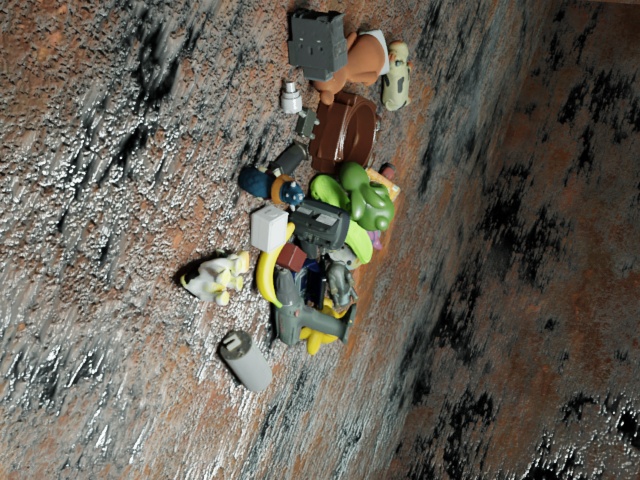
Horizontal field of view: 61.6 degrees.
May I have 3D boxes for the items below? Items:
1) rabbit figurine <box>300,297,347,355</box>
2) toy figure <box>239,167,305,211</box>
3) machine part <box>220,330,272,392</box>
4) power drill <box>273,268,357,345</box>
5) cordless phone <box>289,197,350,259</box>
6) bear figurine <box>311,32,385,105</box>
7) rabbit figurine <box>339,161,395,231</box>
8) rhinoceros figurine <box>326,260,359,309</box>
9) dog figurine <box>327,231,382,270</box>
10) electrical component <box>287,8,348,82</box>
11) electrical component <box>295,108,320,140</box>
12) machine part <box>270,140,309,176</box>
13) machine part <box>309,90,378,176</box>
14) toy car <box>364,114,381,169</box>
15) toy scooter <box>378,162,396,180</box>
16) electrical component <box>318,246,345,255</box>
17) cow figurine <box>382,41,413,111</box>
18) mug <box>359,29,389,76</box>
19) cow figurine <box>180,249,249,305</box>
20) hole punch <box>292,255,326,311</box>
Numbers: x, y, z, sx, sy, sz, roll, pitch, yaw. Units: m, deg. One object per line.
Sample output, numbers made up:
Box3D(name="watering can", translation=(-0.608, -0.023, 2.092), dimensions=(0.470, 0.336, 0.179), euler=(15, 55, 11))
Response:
Box3D(name="rabbit figurine", translation=(0.000, 0.226, 1.478), dimensions=(0.162, 0.122, 0.173), euler=(-42, 167, -11))
Box3D(name="toy figure", translation=(-0.090, -0.105, 1.055), dimensions=(0.058, 0.155, 0.064), euler=(-51, 146, -32))
Box3D(name="machine part", translation=(-0.166, 0.279, 1.233), dimensions=(0.079, 0.079, 0.242), euler=(-56, 149, -29))
Box3D(name="power drill", translation=(-0.017, 0.177, 1.323), dimensions=(0.086, 0.207, 0.231), euler=(-85, -176, -54))
Box3D(name="cordless phone", translation=(-0.002, -0.004, 1.302), dimensions=(0.089, 0.147, 0.184), euler=(-54, 154, -36))
Box3D(name="bear figurine", translation=(0.052, -0.385, 1.228), dimensions=(0.196, 0.120, 0.132), euler=(-36, -173, -13))
Box3D(name="rabbit figurine", translation=(0.096, -0.101, 1.275), dimensions=(0.170, 0.121, 0.159), euler=(54, 14, -30))
Box3D(name="rhinoceros figurine", translation=(0.049, 0.124, 1.446), dimensions=(0.073, 0.112, 0.190), euler=(-25, 149, -8))
Box3D(name="dog figurine", translation=(0.113, 0.012, 1.576), dimensions=(0.219, 0.109, 0.191), euler=(33, 75, -65))
Box3D(name="electrical component", translation=(-0.005, -0.392, 1.088), dimensions=(0.058, 0.115, 0.134), euler=(-43, 140, -41))
Box3D(name="electrical component", translation=(-0.032, -0.263, 1.217), dimensions=(0.094, 0.021, 0.063), euler=(12, 95, -64))
Box3D(name="machine part", translation=(-0.073, -0.159, 1.188), dimensions=(0.139, 0.039, 0.084), euler=(-55, 141, -27))
Box3D(name="machine part", translation=(0.064, -0.258, 1.336), dimensions=(0.201, 0.087, 0.201), euler=(-3, 110, -62))
Box3D(name="toy car", translation=(0.129, -0.244, 1.470), dimensions=(0.089, 0.053, 0.202), euler=(-130, -128, -79))
Box3D(name="toy scooter", translation=(0.140, -0.124, 1.490), dimensions=(0.184, 0.075, 0.135), euler=(-47, -164, 41))
Box3D(name="electrical component", translation=(0.020, 0.013, 1.415), dimensions=(0.102, 0.078, 0.045), euler=(-13, 94, -65))
Box3D(name="cow figurine", translation=(0.209, -0.456, 1.500), dimensions=(0.127, 0.086, 0.194), euler=(-51, 148, -48))
Box3D(name="mug", translation=(0.137, -0.473, 1.350), dimensions=(0.109, 0.081, 0.107), euler=(-36, 127, -42))
Box3D(name="cow figurine", translation=(-0.199, 0.064, 1.041), dimensions=(0.167, 0.098, 0.068), euler=(-55, 149, -69))
Box3D(name="hole punch", translation=(-0.031, 0.112, 1.403), dimensions=(0.116, 0.092, 0.142), euler=(-86, 178, -67))
